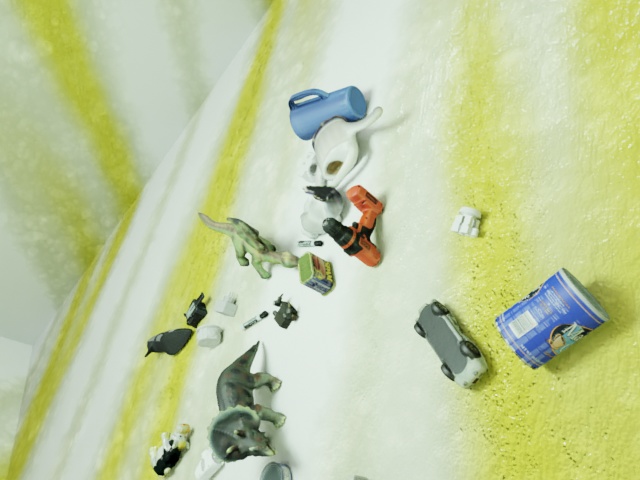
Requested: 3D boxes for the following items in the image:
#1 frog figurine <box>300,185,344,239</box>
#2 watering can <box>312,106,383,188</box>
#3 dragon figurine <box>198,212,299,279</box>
[{"bbox_3d":[0.005,-0.076,1.502,0.138,0.124,0.156,23,126,34],"label":"frog figurine"},{"bbox_3d":[0.071,-0.297,1.544,0.341,0.103,0.230,-55,33,32],"label":"watering can"},{"bbox_3d":[-0.226,-0.014,1.565,0.124,0.412,0.238,-56,-10,-22],"label":"dragon figurine"}]
